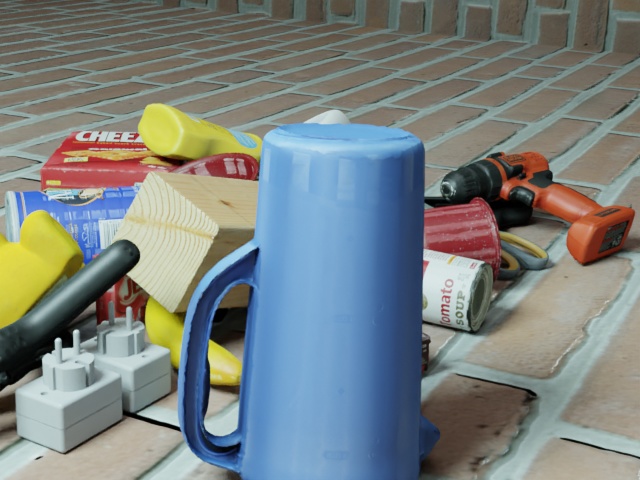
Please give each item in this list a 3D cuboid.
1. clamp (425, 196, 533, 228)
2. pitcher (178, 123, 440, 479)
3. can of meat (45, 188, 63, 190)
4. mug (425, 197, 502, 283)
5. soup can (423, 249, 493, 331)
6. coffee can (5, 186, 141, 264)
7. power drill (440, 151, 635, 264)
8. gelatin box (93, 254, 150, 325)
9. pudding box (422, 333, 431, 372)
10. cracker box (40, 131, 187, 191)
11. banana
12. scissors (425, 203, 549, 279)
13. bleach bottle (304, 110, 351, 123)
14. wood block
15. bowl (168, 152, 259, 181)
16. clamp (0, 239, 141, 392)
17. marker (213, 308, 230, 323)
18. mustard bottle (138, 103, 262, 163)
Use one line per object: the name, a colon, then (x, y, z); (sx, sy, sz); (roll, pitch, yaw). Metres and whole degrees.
clamp: (0.212, -0.034, 1.312); (0.171, 0.039, 0.120); (-12, 34, -32)
pitcher: (0.000, 0.046, 0.722); (0.145, 0.243, 0.149); (9, 14, 29)
can of meat: (-0.273, -0.016, 1.170); (0.102, 0.057, 0.084); (3, 21, 4)
mug: (0.134, 0.015, 1.095); (0.081, 0.093, 0.117); (-7, 45, -14)
soup can: (0.106, 0.045, 1.016); (0.102, 0.068, 0.068); (12, 21, 24)
coffee can: (-0.235, -0.001, 1.054); (0.140, 0.103, 0.103); (-4, 20, -19)
power drill: (0.255, -0.043, 1.247); (0.184, 0.057, 0.188); (-16, 41, -41)
gelatin box: (-0.168, 0.040, 0.986); (0.030, 0.073, 0.089); (13, 21, 30)
pudding box: (0.025, 0.089, 0.919); (0.089, 0.039, 0.114); (-13, 24, -38)
cracker box: (-0.252, -0.085, 1.351); (0.164, 0.072, 0.213); (2, 18, -3)
banana: (-0.115, 0.076, 0.926); (0.069, 0.037, 0.198); (-19, 27, -7)
scissors: (0.155, -0.006, 1.195); (0.202, 0.016, 0.096); (22, 32, 18)
bleach bottle: (-0.022, -0.096, 1.245); (0.103, 0.068, 0.250); (-30, 6, 16)
wood block: (-0.081, 0.001, 0.975); (0.091, 0.090, 0.205); (38, 18, 25)
bowl: (-0.134, -0.034, 1.190); (0.162, 0.055, 0.162); (-18, 29, 10)
clamp: (-0.227, 0.080, 0.802); (0.036, 0.165, 0.209); (47, 38, 6)
marker: (-0.088, 0.052, 1.046); (0.020, 0.020, 0.121); (6, 19, 10)
mustard bottle: (-0.126, -0.115, 1.329); (0.191, 0.058, 0.096); (14, 13, -44)
